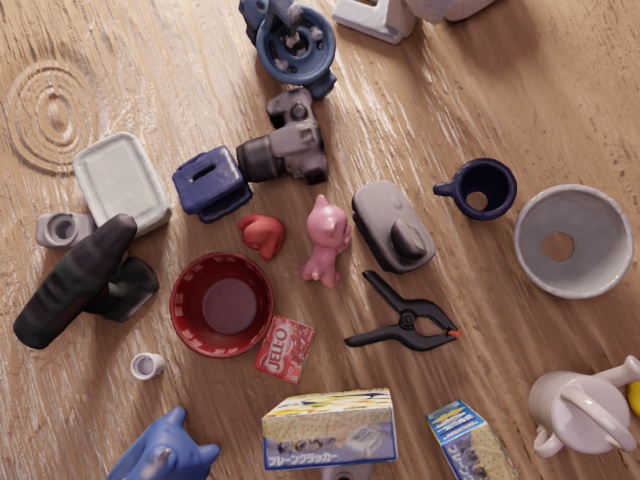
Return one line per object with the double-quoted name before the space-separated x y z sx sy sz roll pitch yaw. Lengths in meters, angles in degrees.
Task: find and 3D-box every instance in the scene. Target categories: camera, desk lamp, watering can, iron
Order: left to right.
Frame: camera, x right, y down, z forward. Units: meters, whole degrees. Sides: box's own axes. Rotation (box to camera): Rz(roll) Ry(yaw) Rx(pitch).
"iron" -0.272 0.368 0.814 0.118 0.141 0.258 43 87 10
"camera" -0.064 -0.153 0.893 0.136 0.101 0.143 -15 80 3
"desk lamp" 0.117 -0.385 0.854 0.203 0.213 0.118 22 84 8
"watering can" 0.353 0.221 0.753 0.101 0.194 0.173 25 85 9

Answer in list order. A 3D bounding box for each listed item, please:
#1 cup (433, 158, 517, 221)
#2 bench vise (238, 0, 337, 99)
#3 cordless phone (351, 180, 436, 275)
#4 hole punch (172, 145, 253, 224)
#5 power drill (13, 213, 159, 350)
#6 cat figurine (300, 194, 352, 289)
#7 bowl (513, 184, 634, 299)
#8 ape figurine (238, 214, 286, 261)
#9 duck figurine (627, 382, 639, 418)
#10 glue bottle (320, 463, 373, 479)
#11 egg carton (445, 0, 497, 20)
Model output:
"cup" 0.225 -0.067 0.858 0.117 0.095 0.092 0 81 5
"bench vise" -0.069 -0.318 0.858 0.207 0.220 0.121 30 85 9
"cordless phone" 0.105 -0.027 0.817 0.094 0.185 0.147 -34 80 0
"hole punch" -0.176 -0.091 0.899 0.108 0.091 0.101 -30 80 0
"power drill" -0.318 0.062 0.829 0.075 0.208 0.230 44 88 10
"cat figurine" 0.008 0.003 0.855 0.067 0.118 0.128 14 83 7
"bowl" 0.363 0.006 0.845 0.167 0.075 0.167 -1 81 5
"ape figurine" -0.092 -0.008 0.879 0.076 0.092 0.078 -18 80 2
"duck figurine" 0.483 0.208 0.798 0.077 0.086 0.104 28 85 9
"glue bottle" 0.033 0.315 0.778 0.078 0.173 0.037 -1 81 5
"egg carton" 0.247 -0.424 0.922 0.150 0.069 0.107 -33 80 0
